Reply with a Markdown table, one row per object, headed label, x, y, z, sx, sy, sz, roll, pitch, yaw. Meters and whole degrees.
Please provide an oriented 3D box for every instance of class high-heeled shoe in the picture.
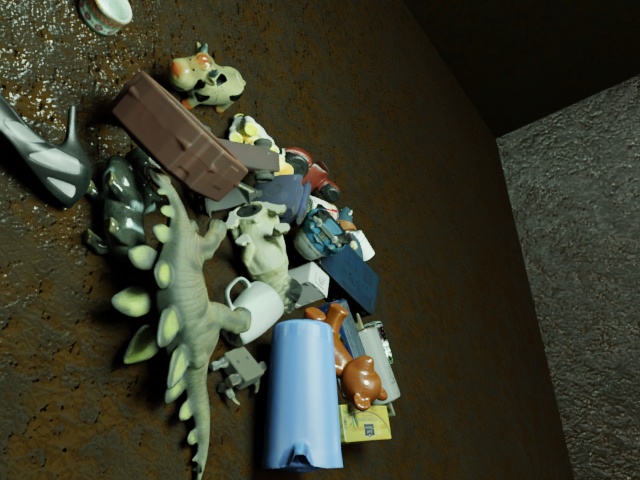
| label | x | y | z | sx | sy | sz | roll | pitch | yaw |
| --- | --- | --- | --- | --- | --- | --- | --- | --- | --- |
| high-heeled shoe | -0.419 | -0.124 | 0.685 | 0.248 | 0.086 | 0.145 | 7 | 94 | -37 |

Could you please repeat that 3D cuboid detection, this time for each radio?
| label | x | y | z | sx | sy | sz | roll | pitch | yaw |
| --- | --- | --- | --- | --- | --- | --- | --- | --- | --- |
| radio | 0.044 | 0.078 | 1.243 | 0.229 | 0.073 | 0.131 | 44 | 38 | -30 |

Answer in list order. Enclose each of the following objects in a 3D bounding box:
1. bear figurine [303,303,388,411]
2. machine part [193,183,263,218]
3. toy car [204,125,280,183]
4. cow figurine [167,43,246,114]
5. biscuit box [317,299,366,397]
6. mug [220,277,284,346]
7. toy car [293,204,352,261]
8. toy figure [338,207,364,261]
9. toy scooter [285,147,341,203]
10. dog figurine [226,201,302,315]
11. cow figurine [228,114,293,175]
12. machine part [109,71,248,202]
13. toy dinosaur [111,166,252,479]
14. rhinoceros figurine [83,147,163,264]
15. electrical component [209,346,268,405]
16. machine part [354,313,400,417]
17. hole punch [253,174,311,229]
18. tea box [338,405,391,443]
| label | x | y | z | sx | sy | sz | roll | pitch | yaw |
| --- | --- | --- | --- | --- | --- | --- | --- | --- | --- |
| bear figurine | 0.050 | 0.225 | 1.032 | 0.120 | 0.196 | 0.131 | 0 | 115 | -51 |
| machine part | -0.178 | -0.082 | 1.011 | 0.084 | 0.039 | 0.139 | 29 | 32 | 22 |
| toy car | -0.170 | -0.163 | 1.047 | 0.202 | 0.053 | 0.089 | 4 | 73 | -36 |
| cow figurine | -0.217 | -0.308 | 1.038 | 0.195 | 0.127 | 0.085 | -13 | 78 | -62 |
| biscuit box | 0.054 | 0.232 | 1.167 | 0.063 | 0.059 | 0.202 | -10 | 79 | -57 |
| mug | -0.129 | 0.125 | 0.936 | 0.109 | 0.081 | 0.107 | 61 | 41 | -19 |
| toy car | -0.002 | -0.003 | 1.097 | 0.109 | 0.103 | 0.162 | 48 | 7 | -5 |
| toy figure | 0.071 | -0.008 | 1.350 | 0.058 | 0.064 | 0.154 | -2 | 72 | -42 |
| toy scooter | -0.030 | -0.167 | 1.284 | 0.183 | 0.075 | 0.135 | 34 | 21 | -26 |
| dog figurine | -0.106 | 0.036 | 1.041 | 0.172 | 0.121 | 0.190 | -105 | -176 | -55 |
| cow figurine | -0.127 | -0.197 | 1.163 | 0.167 | 0.068 | 0.098 | 46 | 12 | -33 |
| machine part | -0.225 | -0.159 | 0.868 | 0.201 | 0.087 | 0.201 | 46 | 3 | 10 |
| toy dinosaur | -0.200 | 0.122 | 0.790 | 0.198 | 0.105 | 0.470 | -21 | 99 | -62 |
| rhinoceros figurine | -0.290 | -0.060 | 0.811 | 0.112 | 0.073 | 0.190 | 27 | 49 | -45 |
| electrical component | -0.135 | 0.224 | 0.898 | 0.078 | 0.045 | 0.102 | 42 | 24 | 14 |
| machine part | 0.119 | 0.282 | 1.217 | 0.079 | 0.079 | 0.243 | -9 | 77 | -59 |
| hole punch | -0.085 | -0.080 | 1.113 | 0.092 | 0.116 | 0.142 | 40 | 39 | -25 |
| tea box | 0.054 | 0.361 | 1.045 | 0.169 | 0.098 | 0.068 | 25 | 51 | -51 |
